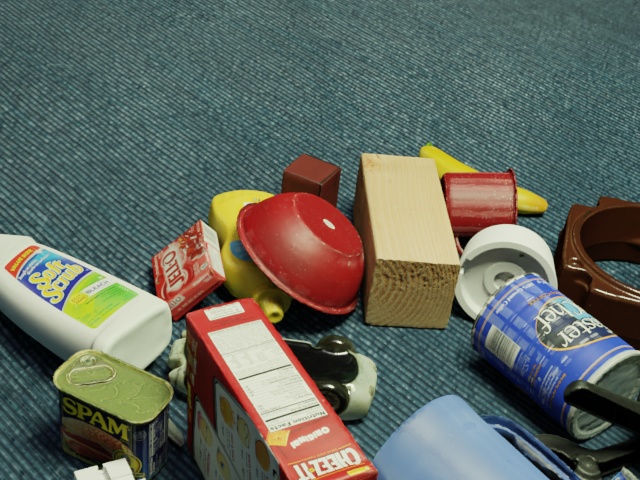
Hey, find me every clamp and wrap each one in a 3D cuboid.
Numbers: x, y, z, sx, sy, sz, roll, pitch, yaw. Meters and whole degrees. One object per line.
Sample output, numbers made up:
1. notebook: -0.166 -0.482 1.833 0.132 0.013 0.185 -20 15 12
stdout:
1. clamp: 0.242 0.221 0.955 0.171 0.039 0.120 3 31 -10
2. clamp: 0.306 0.172 0.969 0.164 0.036 0.209 54 35 10

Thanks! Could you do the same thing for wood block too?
1. wood block: 0.091 -0.003 1.190 0.090 0.090 0.206 3 36 -6

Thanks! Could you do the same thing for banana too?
1. banana: 0.193 -0.079 1.355 0.198 0.037 0.069 34 44 32

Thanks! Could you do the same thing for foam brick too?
1. foam brick: -0.012 -0.052 1.250 0.051 0.078 0.052 21 36 19

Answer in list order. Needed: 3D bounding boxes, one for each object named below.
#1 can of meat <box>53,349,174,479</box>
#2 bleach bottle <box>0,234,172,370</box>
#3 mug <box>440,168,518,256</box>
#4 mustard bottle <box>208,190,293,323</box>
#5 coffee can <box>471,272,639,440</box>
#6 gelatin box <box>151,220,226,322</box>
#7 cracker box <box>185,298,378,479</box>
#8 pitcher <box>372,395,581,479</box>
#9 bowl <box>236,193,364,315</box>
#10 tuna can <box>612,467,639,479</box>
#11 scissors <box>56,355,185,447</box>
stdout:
1. can of meat: -0.180 0.156 0.932 0.102 0.084 0.057 21 39 18
2. bleach bottle: -0.270 0.055 1.048 0.251 0.068 0.102 23 40 27
3. mug: 0.184 -0.028 1.253 0.081 0.093 0.117 1 72 -1
4. mustard bottle: -0.064 0.021 1.156 0.096 0.058 0.192 7 35 -18
5. coffee can: 0.232 0.112 1.046 0.102 0.103 0.140 -19 43 -31
6. gelatin box: -0.139 0.031 1.121 0.073 0.030 0.089 -38 36 15
7. cracker box: -0.039 0.175 0.862 0.072 0.164 0.214 -15 41 -25
8. pitcher: 0.160 0.240 0.843 0.243 0.145 0.149 38 86 30
9. bowl: -0.007 0.001 1.123 0.162 0.055 0.162 33 26 -19
10. tuna can: 0.258 0.222 0.837 0.086 0.034 0.086 43 7 -7
11. scissors: -0.177 0.124 1.033 0.202 0.016 0.096 27 41 25
